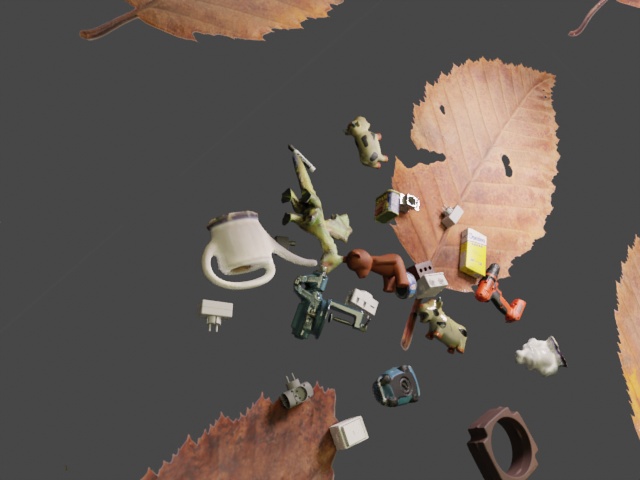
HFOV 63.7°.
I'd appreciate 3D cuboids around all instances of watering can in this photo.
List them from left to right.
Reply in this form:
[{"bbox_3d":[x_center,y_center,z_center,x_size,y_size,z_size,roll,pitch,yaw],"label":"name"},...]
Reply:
[{"bbox_3d":[-0.183,0.021,1.469,0.349,0.102,0.227,-10,72,-35],"label":"watering can"}]

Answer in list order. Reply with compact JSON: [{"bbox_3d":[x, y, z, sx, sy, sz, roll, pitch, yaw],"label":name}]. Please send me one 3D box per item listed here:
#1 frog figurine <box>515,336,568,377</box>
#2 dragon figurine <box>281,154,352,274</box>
[{"bbox_3d":[0.775,0.424,1.845,0.159,0.122,0.138,-17,84,2],"label":"frog figurine"},{"bbox_3d":[0.005,-0.083,1.651,0.240,0.120,0.420,30,44,-36],"label":"dragon figurine"}]
